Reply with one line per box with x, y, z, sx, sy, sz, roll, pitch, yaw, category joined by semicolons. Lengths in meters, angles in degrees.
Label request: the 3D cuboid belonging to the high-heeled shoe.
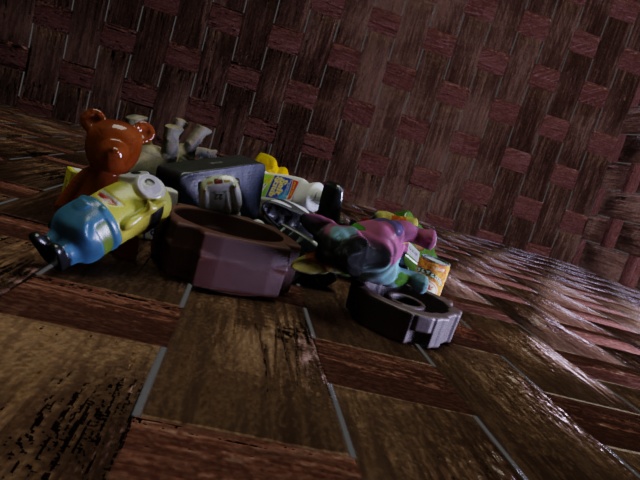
-0.002;-0.003;1.037;0.249;0.086;0.145;31;-1;26;high-heeled shoe

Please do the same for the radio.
-0.214;-0.091;1.073;0.073;0.131;0.229;22;24;32;radio

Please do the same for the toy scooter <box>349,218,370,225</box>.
0.130;-0.012;1.243;0.135;0.075;0.184;3;3;6;toy scooter

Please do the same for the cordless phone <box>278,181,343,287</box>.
-0.019;-0.021;0.951;0.089;0.184;0.147;5;14;-32;cordless phone

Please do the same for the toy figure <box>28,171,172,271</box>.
-0.276;-0.026;0.695;0.082;0.089;0.180;46;54;2;toy figure

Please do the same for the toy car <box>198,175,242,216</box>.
-0.177;-0.049;0.962;0.073;0.056;0.201;-7;-28;-12;toy car

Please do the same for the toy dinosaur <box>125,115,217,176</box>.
-0.332;-0.141;1.067;0.105;0.198;0.471;18;17;16;toy dinosaur

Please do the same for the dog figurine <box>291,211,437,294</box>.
0.057;0.008;0.823;0.219;0.108;0.192;8;14;-23;dog figurine

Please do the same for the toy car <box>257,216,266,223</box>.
-0.210;-0.055;1.230;0.202;0.053;0.089;15;14;-33;toy car

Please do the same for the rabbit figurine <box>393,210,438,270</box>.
0.150;0.031;1.122;0.159;0.121;0.170;31;-34;-32;rabbit figurine

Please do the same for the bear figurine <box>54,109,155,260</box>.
-0.309;-0.085;0.785;0.120;0.195;0.132;15;10;-28;bear figurine

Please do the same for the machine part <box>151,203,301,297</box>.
-0.147;0.014;0.823;0.201;0.087;0.201;10;11;-28;machine part

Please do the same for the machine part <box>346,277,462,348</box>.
0.128;0.109;0.835;0.179;0.056;0.179;15;10;-3;machine part

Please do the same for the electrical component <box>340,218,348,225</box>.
0.031;-0.012;1.294;0.045;0.102;0.078;10;37;-35;electrical component

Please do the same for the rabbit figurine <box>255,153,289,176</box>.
-0.105;-0.123;1.362;0.173;0.122;0.162;32;0;5;rabbit figurine

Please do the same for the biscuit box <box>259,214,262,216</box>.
-0.200;-0.077;1.360;0.203;0.059;0.063;15;9;-7;biscuit box
